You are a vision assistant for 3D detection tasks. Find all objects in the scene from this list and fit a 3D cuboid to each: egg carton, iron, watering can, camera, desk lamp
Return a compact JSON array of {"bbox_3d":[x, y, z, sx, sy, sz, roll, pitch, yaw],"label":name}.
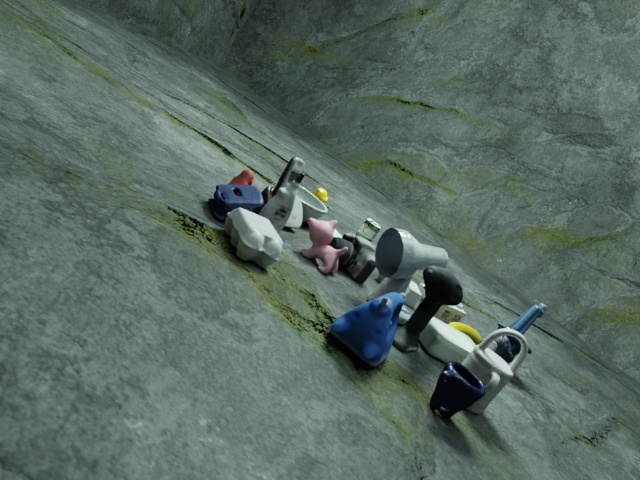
[{"bbox_3d":[-0.143,-0.006,1.227,0.108,0.069,0.150,24,19,-38],"label":"egg carton"},{"bbox_3d":[0.124,0.157,1.163,0.118,0.141,0.259,39,15,16],"label":"iron"},{"bbox_3d":[0.366,0.270,1.243,0.101,0.194,0.172,29,16,-22],"label":"watering can"},{"bbox_3d":[0.077,0.026,1.550,0.137,0.100,0.143,26,17,-31],"label":"camera"},{"bbox_3d":[0.207,0.089,1.420,0.204,0.213,0.117,25,17,-33],"label":"desk lamp"}]

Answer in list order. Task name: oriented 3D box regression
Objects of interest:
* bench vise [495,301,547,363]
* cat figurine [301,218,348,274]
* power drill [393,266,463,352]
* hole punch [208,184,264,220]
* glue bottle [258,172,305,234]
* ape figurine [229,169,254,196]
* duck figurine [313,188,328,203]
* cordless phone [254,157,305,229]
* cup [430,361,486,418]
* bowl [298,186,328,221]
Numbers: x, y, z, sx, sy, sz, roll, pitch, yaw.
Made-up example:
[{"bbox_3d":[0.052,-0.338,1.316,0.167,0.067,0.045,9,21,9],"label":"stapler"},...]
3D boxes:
[{"bbox_3d":[0.555,0.270,1.608,0.121,0.219,0.208,39,15,16],"label":"bench vise"},{"bbox_3d":[0.013,0.005,1.441,0.127,0.117,0.067,40,15,20],"label":"cat figurine"},{"bbox_3d":[0.239,0.153,1.301,0.075,0.208,0.230,43,17,29],"label":"power drill"},{"bbox_3d":[-0.196,-0.091,1.333,0.101,0.091,0.108,25,18,-34],"label":"hole punch"},{"bbox_3d":[-0.089,-0.096,1.423,0.078,0.173,0.037,18,22,-48],"label":"glue bottle"},{"bbox_3d":[-0.201,-0.140,1.474,0.076,0.092,0.077,19,22,-47],"label":"ape figurine"},{"bbox_3d":[-0.015,-0.132,1.870,0.105,0.086,0.077,16,24,-52],"label":"duck figurine"},{"bbox_3d":[-0.075,-0.125,1.522,0.094,0.185,0.148,43,17,29],"label":"cordless phone"},{"bbox_3d":[0.250,0.295,1.106,0.118,0.095,0.091,22,19,-41],"label":"cup"},{"bbox_3d":[-0.065,-0.105,1.699,0.168,0.074,0.167,33,15,-9],"label":"bowl"}]
